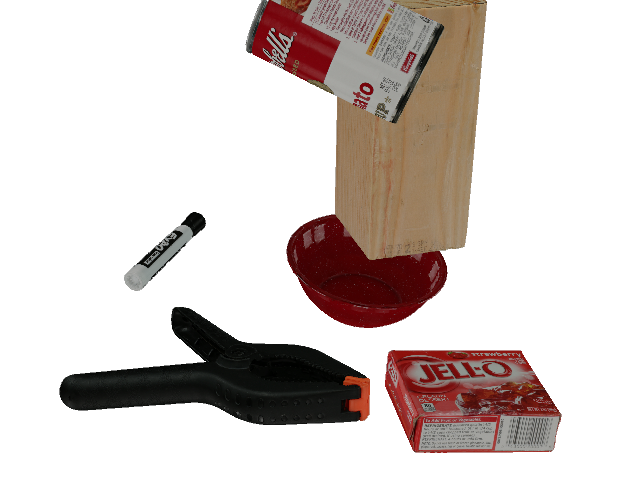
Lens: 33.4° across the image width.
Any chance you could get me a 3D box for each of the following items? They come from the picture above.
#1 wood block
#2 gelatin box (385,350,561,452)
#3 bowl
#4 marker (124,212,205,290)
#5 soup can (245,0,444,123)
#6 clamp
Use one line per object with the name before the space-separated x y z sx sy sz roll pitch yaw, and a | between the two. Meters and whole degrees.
wood block | 0.068 -0.099 0.860 0.090 0.206 0.091 -8 29 -16
gelatin box | 0.089 0.095 0.642 0.089 0.030 0.073 2 24 -11
bowl | 0.043 0.038 1.074 0.162 0.055 0.162 6 35 -4
marker | -0.137 0.007 0.961 0.020 0.020 0.121 0 28 26
soup can | 0.015 -0.122 0.645 0.102 0.068 0.068 27 0 1
clamp | -0.061 0.094 0.785 0.210 0.036 0.164 5 19 16
